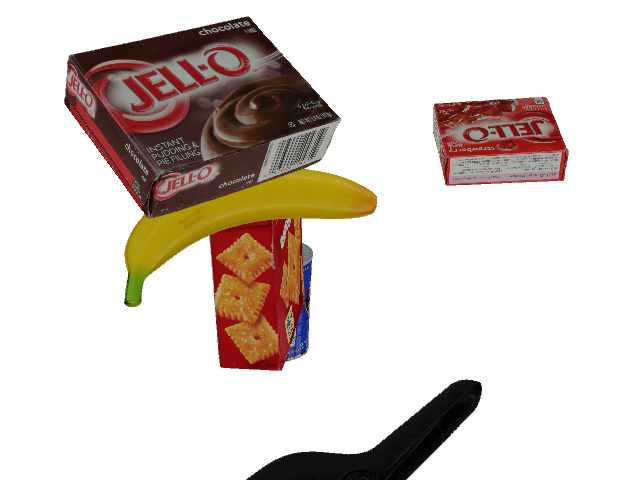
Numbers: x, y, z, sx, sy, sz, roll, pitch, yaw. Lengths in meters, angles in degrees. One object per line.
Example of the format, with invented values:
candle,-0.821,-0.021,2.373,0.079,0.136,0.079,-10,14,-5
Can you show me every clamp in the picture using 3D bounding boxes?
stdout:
clamp,0.028,0.149,0.632,0.210,0.036,0.164,-7,30,-2

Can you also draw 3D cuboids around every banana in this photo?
banana,-0.058,-0.016,0.749,0.197,0.069,0.037,-22,-13,-19

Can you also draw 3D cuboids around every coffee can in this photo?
coffee can,-0.064,0.079,1.440,0.103,0.140,0.103,2,20,-1

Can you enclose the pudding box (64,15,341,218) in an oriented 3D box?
pudding box,-0.061,-0.067,0.549,0.113,0.090,0.039,-19,-32,-35

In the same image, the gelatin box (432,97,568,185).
gelatin box,0.131,-0.074,0.788,0.089,0.030,0.073,-3,39,0

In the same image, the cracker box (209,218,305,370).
cracker box,-0.058,-0.004,1.060,0.072,0.214,0.164,3,26,7
